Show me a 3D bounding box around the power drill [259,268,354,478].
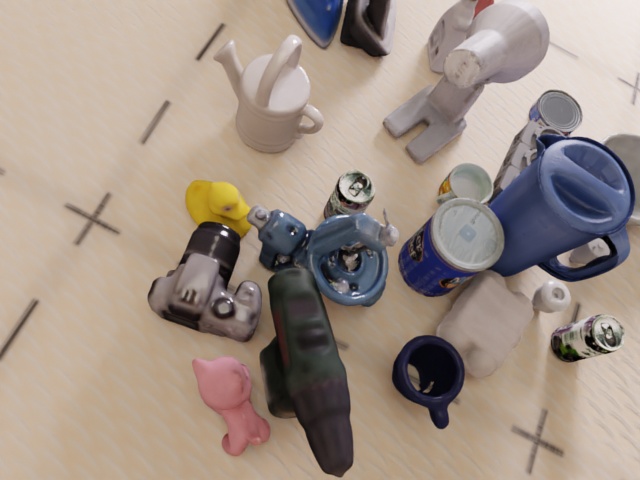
[{"bbox_3d":[-0.019,0.157,0.679,0.076,0.208,0.229,-9,72,-15],"label":"power drill"}]

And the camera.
[{"bbox_3d":[-0.137,0.049,0.752,0.143,0.100,0.137,19,67,-5],"label":"camera"}]

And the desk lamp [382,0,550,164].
[{"bbox_3d":[0.225,-0.245,0.877,0.203,0.213,0.118,-40,82,-22],"label":"desk lamp"}]

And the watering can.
[{"bbox_3d":[-0.072,-0.215,0.811,0.173,0.194,0.101,13,68,-7],"label":"watering can"}]

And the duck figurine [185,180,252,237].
[{"bbox_3d":[-0.139,-0.054,0.796,0.104,0.086,0.077,35,67,2],"label":"duck figurine"}]

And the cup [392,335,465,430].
[{"bbox_3d":[0.137,0.192,0.763,0.092,0.095,0.117,-8,72,-15],"label":"cup"}]

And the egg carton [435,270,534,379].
[{"bbox_3d":[0.236,0.120,0.825,0.107,0.069,0.150,39,67,4],"label":"egg carton"}]

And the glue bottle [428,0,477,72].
[{"bbox_3d":[0.224,-0.356,0.939,0.037,0.173,0.078,5,69,-10],"label":"glue bottle"}]

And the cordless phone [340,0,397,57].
[{"bbox_3d":[0.101,-0.405,0.924,0.094,0.185,0.147,9,69,-9],"label":"cordless phone"}]

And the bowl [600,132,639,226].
[{"bbox_3d":[0.509,-0.091,0.959,0.167,0.074,0.167,4,70,-11],"label":"bowl"}]

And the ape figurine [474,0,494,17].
[{"bbox_3d":[0.282,-0.423,1.021,0.076,0.092,0.078,44,68,6],"label":"ape figurine"}]

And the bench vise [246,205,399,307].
[{"bbox_3d":[0.005,0.014,0.731,0.207,0.219,0.121,10,68,-9],"label":"bench vise"}]

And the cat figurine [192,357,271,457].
[{"bbox_3d":[-0.105,0.195,0.696,0.067,0.117,0.127,-26,78,-19],"label":"cat figurine"}]

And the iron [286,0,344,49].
[{"bbox_3d":[0.000,-0.468,0.948,0.119,0.141,0.258,-6,72,-14],"label":"iron"}]
